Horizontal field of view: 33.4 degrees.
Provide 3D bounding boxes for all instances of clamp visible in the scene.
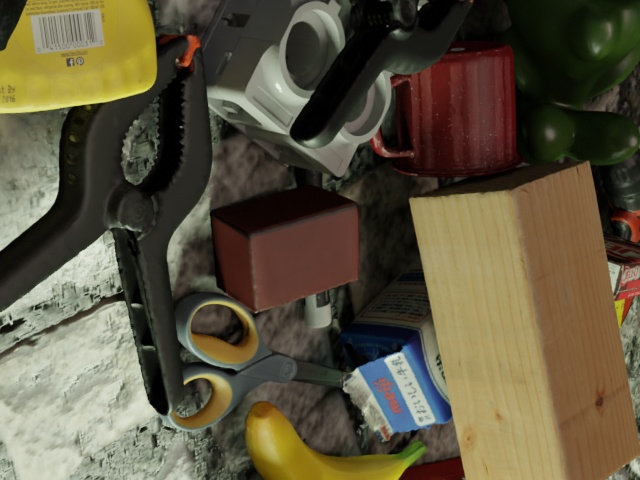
[{"bbox_3d":[0.033,-0.118,0.601,0.171,0.039,0.120,-14,114,-46],"label":"clamp"},{"bbox_3d":[-0.103,-0.009,0.579,0.164,0.036,0.210,35,73,-45],"label":"clamp"}]

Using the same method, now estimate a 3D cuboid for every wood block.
[{"bbox_3d":[0.140,0.058,0.720,0.090,0.090,0.206,-19,100,-39],"label":"wood block"}]

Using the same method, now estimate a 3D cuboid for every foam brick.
[{"bbox_3d":[-0.021,0.003,0.655,0.078,0.053,0.051,-17,115,-28],"label":"foam brick"}]

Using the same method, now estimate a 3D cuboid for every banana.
[{"bbox_3d":[0.000,0.156,0.752,0.197,0.037,0.069,24,94,-50],"label":"banana"}]

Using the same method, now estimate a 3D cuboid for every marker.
[{"bbox_3d":[-0.005,0.001,0.711,0.020,0.020,0.121,-25,120,-42],"label":"marker"}]

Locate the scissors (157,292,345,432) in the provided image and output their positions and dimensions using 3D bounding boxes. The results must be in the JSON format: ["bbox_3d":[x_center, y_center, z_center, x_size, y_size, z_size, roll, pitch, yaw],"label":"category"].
[{"bbox_3d":[-0.039,0.100,0.708,0.201,0.016,0.096,42,72,-47],"label":"scissors"}]

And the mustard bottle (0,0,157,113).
[{"bbox_3d":[-0.128,-0.158,0.483,0.096,0.058,0.192,-12,113,-28],"label":"mustard bottle"}]

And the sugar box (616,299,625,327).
[{"bbox_3d":[0.207,0.121,0.938,0.048,0.093,0.176,-13,113,-45],"label":"sugar box"}]

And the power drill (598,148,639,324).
[{"bbox_3d":[0.277,0.017,1.009,0.184,0.057,0.187,45,69,-47],"label":"power drill"}]

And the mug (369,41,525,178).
[{"bbox_3d":[0.083,-0.091,0.734,0.117,0.093,0.081,-12,108,-23],"label":"mug"}]

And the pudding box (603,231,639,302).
[{"bbox_3d":[0.225,0.014,0.905,0.089,0.114,0.039,-5,110,-48],"label":"pudding box"}]

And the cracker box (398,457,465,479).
[{"bbox_3d":[0.089,0.298,0.880,0.163,0.072,0.214,4,99,-50],"label":"cracker box"}]
